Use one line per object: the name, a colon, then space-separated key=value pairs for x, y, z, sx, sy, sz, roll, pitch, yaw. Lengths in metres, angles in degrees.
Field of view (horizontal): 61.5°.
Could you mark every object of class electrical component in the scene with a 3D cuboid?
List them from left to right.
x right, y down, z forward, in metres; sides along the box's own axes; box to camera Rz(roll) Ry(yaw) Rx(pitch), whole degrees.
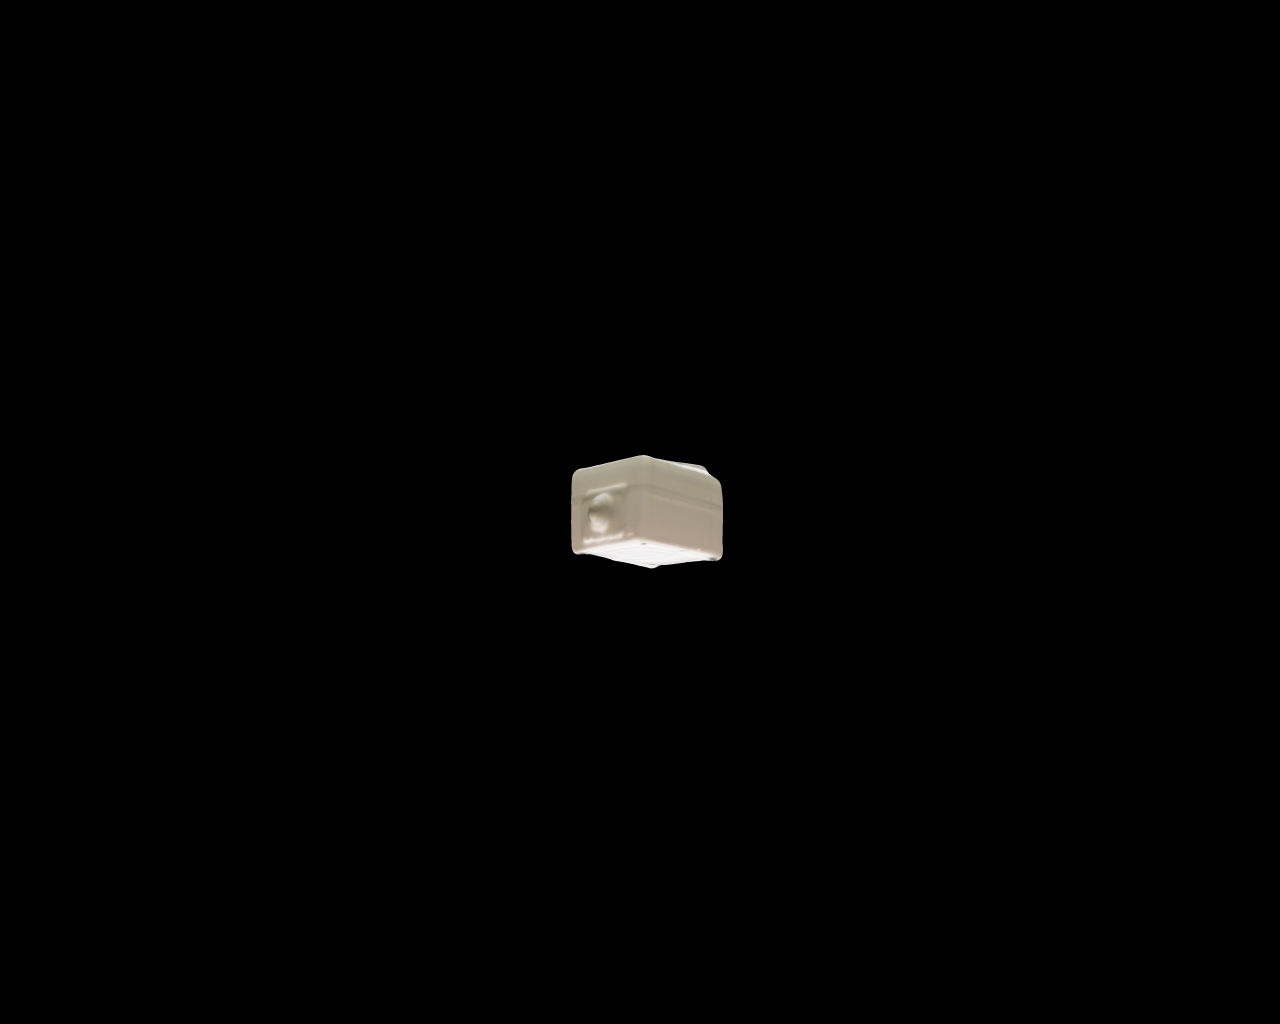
electrical component: x=0.001 y=-0.003 z=0.650 sx=0.061 sy=0.061 sz=0.096 roll=-11 pitch=-17 yaw=38
